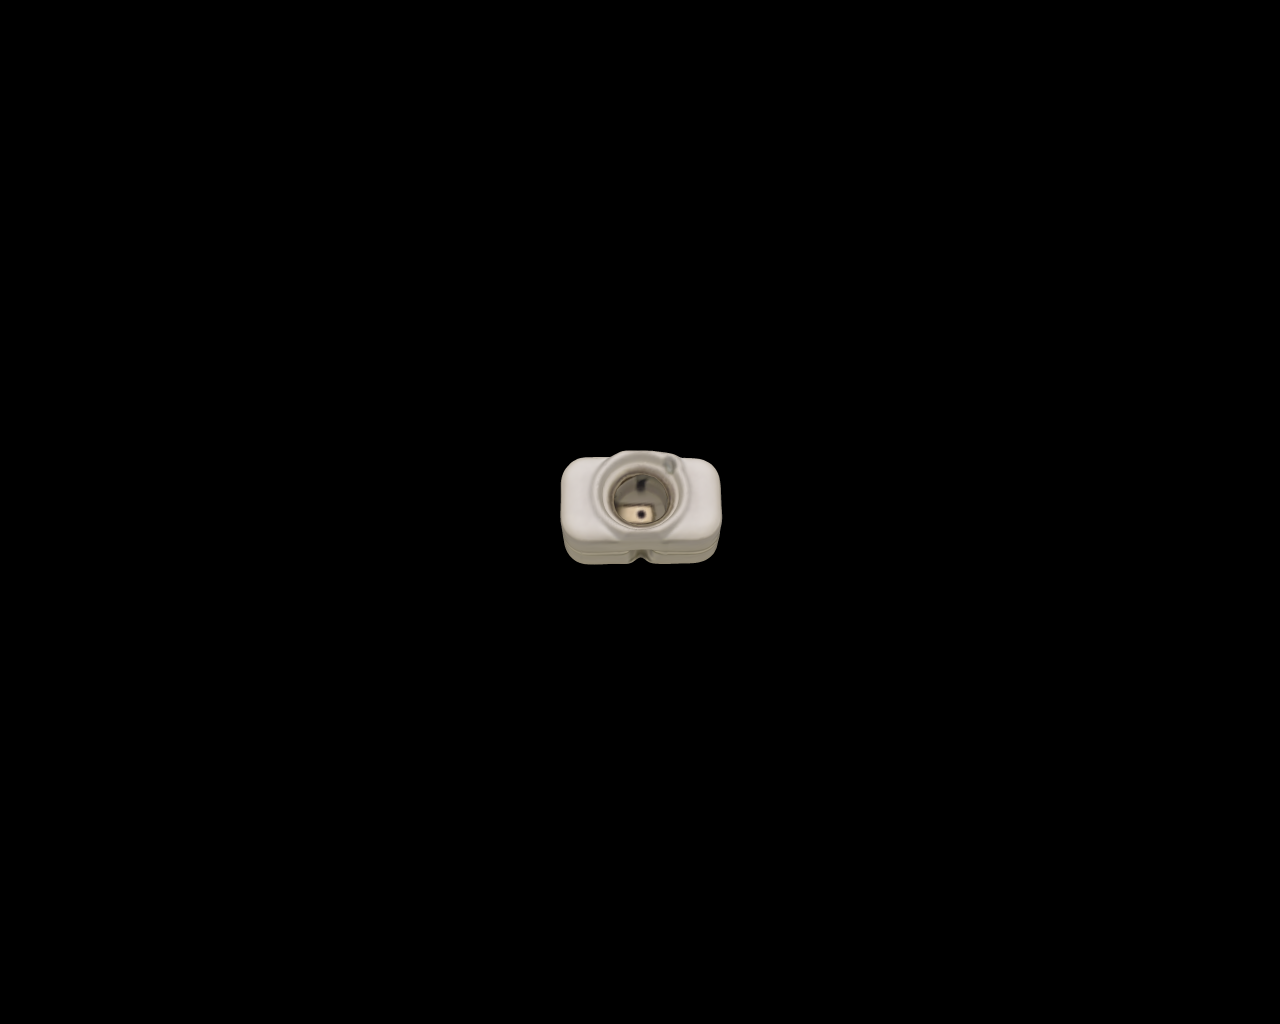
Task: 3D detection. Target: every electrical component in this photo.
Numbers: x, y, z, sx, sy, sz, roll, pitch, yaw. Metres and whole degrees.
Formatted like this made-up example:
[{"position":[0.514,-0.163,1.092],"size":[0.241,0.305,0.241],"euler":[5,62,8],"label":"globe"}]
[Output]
[{"position":[0.001,-0.003,0.650],"size":[0.095,0.054,0.059],"euler":[0,-21,0],"label":"electrical component"}]
